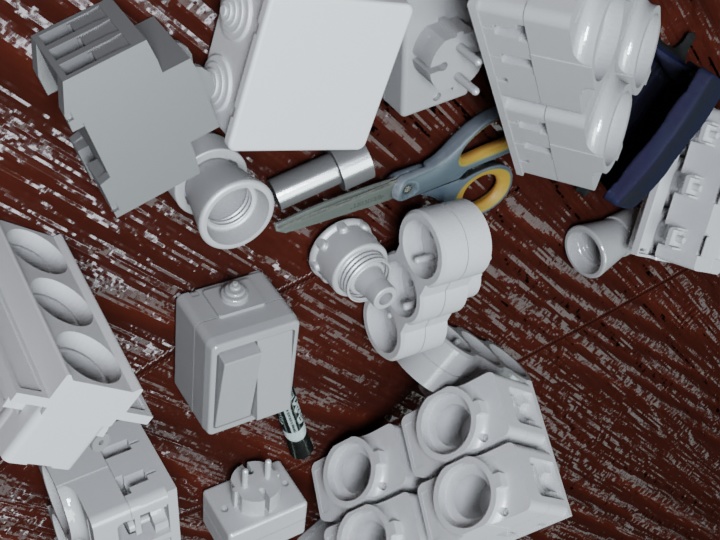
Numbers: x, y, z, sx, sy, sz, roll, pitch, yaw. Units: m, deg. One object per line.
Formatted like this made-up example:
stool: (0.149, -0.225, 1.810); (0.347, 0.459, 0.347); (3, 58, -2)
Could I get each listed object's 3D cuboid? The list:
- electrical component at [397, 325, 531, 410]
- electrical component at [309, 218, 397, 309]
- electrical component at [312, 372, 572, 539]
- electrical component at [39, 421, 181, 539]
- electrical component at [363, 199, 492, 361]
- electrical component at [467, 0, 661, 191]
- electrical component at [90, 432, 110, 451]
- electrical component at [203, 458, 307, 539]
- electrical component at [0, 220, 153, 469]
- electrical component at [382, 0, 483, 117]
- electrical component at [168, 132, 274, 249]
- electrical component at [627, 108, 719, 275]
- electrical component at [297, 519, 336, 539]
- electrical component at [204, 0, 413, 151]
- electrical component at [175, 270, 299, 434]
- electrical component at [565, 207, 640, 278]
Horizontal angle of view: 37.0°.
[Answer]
electrical component: (0.071, 0.088, 0.847); (0.073, 0.052, 0.138); (-51, 140, 12)
electrical component: (0.000, 0.000, 0.694); (0.048, 0.062, 0.048); (-23, 138, -22)
electrical component: (0.052, 0.163, 0.808); (0.186, 0.105, 0.060); (-32, 145, 31)
electrical component: (-0.162, 0.167, 0.699); (0.062, 0.089, 0.150); (-19, 137, -25)
electrical component: (0.058, 0.005, 0.739); (0.074, 0.052, 0.138); (-15, 149, -29)
electrical component: (0.123, -0.133, 0.606); (0.105, 0.060, 0.186); (-67, 158, -14)
electrical component: (-0.172, 0.079, 0.620); (0.040, 0.078, 0.040); (-32, 138, -34)
electrical component: (-0.078, 0.169, 0.804); (0.066, 0.047, 0.076); (-18, 137, -26)
electrical component: (-0.166, 0.037, 0.544); (0.079, 0.121, 0.063); (21, 115, -48)
electrical component: (0.044, -0.125, 0.600); (0.047, 0.075, 0.083); (-23, 138, -22)
electrical component: (-0.079, -0.045, 0.591); (0.045, 0.055, 0.045); (-23, 138, -22)
electrical component: (0.259, -0.062, 0.819); (0.079, 0.063, 0.121); (7, 102, -44)
electrical component: (0.007, 0.237, 0.942); (0.100, 0.048, 0.099); (-41, 143, 1)
electrical component: (-0.032, -0.113, 0.570); (0.100, 0.048, 0.099); (-5, 130, -37)
electrical component: (-0.077, 0.050, 0.679); (0.062, 0.061, 0.096); (-17, 136, -28)
electrical component: (0.202, -0.025, 0.857); (0.065, 0.044, 0.044); (-24, 139, -28)
